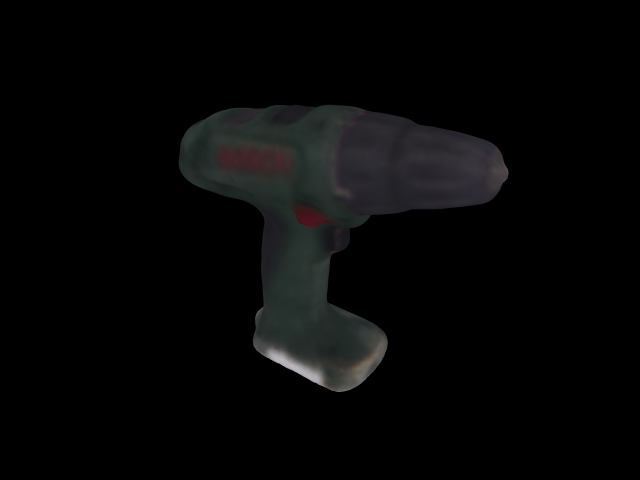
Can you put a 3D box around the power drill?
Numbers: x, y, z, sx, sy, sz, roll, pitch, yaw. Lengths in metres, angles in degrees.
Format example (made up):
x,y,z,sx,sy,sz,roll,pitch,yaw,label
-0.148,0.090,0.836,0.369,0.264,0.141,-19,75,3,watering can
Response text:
x,y,z,sx,sy,sz,roll,pitch,yaw,label
0.004,0.001,0.400,0.228,0.208,0.076,21,41,26,power drill
